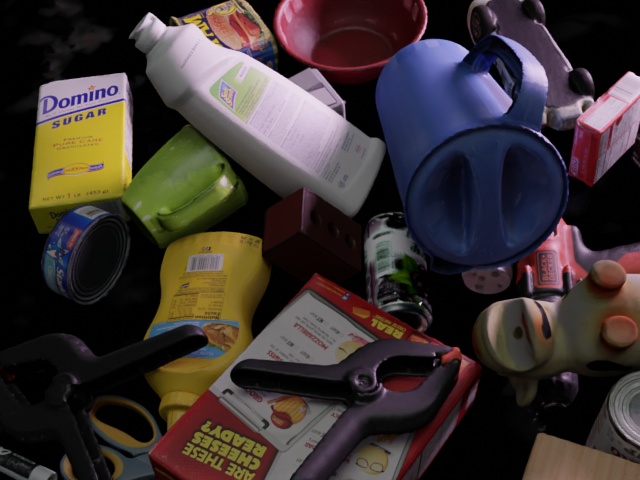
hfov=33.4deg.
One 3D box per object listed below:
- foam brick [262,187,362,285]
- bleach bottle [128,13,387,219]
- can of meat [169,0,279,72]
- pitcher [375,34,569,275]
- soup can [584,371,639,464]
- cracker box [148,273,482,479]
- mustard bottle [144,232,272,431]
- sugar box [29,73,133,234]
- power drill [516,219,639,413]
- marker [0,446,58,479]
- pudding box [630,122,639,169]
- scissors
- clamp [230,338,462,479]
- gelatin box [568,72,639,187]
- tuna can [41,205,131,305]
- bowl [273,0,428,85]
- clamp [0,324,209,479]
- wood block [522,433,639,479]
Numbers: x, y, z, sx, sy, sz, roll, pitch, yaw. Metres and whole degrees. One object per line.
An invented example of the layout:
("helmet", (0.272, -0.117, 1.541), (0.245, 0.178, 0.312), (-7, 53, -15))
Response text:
("foam brick", (-0.006, 0.001, 0.938), (0.051, 0.078, 0.053), (-29, 43, 34))
("bleach bottle", (-0.059, -0.118, 0.960), (0.250, 0.068, 0.102), (38, 53, -19))
("can of meat", (-0.101, -0.205, 1.132), (0.083, 0.057, 0.102), (-23, 54, -16))
("pitcher", (0.124, -0.097, 0.937), (0.149, 0.145, 0.243), (-25, 31, 7))
("soup can", (0.235, 0.150, 0.790), (0.068, 0.102, 0.068), (0, 53, 0))
("cracker box", (0.000, 0.147, 0.826), (0.164, 0.072, 0.213), (28, 56, 22))
("mustard bottle", (-0.101, 0.083, 0.901), (0.096, 0.058, 0.191), (-2, 51, 14))
("sugar box", (-0.234, -0.090, 1.058), (0.093, 0.048, 0.176), (-8, 53, -1))
("power drill", (0.258, 0.056, 0.892), (0.187, 0.057, 0.184), (0, 59, 4))
("marker", (-0.268, 0.175, 0.868), (0.121, 0.020, 0.020), (20, 56, 19))
("pudding box", (0.334, -0.074, 0.969), (0.039, 0.090, 0.113), (-18, 52, -12))
("scissors", (-0.124, 0.194, 0.842), (0.202, 0.016, 0.096), (32, 59, 27))
("clamp", (0.029, 0.122, 0.772), (0.171, 0.039, 0.120), (-11, 54, -10))
("gelatin box", (0.273, -0.105, 1.009), (0.030, 0.073, 0.089), (35, 63, 29))
("tuna can", (-0.208, 0.013, 0.950), (0.034, 0.086, 0.086), (21, 56, 21))
("bowl", (0.032, -0.215, 1.128), (0.162, 0.055, 0.162), (-3, 52, 3))
("clamp", (-0.192, 0.119, 0.862), (0.210, 0.036, 0.164), (19, 72, 35))
("wood block", (0.160, 0.251, 0.727), (0.090, 0.091, 0.206), (16, 55, 17))
